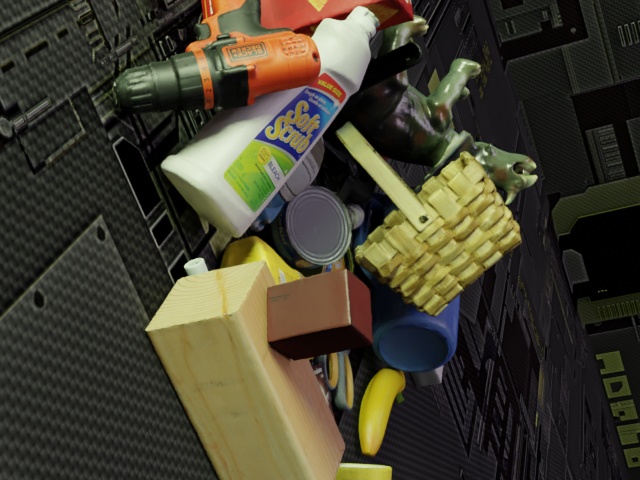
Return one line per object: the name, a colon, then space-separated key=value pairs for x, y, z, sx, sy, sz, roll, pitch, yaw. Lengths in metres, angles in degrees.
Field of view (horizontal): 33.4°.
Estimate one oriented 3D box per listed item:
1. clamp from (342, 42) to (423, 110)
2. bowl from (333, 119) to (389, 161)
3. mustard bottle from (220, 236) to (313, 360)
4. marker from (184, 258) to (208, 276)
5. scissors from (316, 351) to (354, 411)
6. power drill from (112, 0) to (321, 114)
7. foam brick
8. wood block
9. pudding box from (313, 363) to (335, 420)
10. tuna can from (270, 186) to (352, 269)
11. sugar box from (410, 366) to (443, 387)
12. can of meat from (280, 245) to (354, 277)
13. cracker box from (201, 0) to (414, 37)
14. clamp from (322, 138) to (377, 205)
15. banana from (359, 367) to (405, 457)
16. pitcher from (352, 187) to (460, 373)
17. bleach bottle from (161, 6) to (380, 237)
clamp: x=0.005 y=-0.167 z=1.212 sx=0.210 sy=0.164 sz=0.036 roll=-24 pitch=-97 yaw=67
bowl: x=0.065 y=-0.155 z=1.460 sx=0.162 sy=0.055 sz=0.162 roll=0 pitch=90 yaw=-73
mustard bottle: x=-0.035 y=0.073 z=1.088 sx=0.191 sy=0.058 sz=0.096 roll=42 pitch=34 yaw=-57
marker: x=-0.094 y=0.074 z=0.984 sx=0.020 sy=0.020 sz=0.121 roll=-60 pitch=133 yaw=-62
scissors: x=0.013 y=0.101 z=1.261 sx=0.096 sy=0.016 sz=0.202 roll=32 pitch=48 yaw=-63
power drill: x=-0.109 y=-0.196 z=0.962 sx=0.057 sy=0.184 sz=0.188 roll=100 pitch=-26 yaw=-56
foam brick: x=0.000 y=0.063 z=0.895 sx=0.051 sy=0.078 sz=0.053 roll=42 pitch=41 yaw=-54
wood block: x=-0.060 y=0.133 z=0.938 sx=0.090 sy=0.090 sz=0.206 roll=-64 pitch=137 yaw=-59
pudding box: x=-0.023 y=0.180 z=1.080 sx=0.113 sy=0.039 sz=0.090 roll=-11 pitch=87 yaw=-70
tuna can: x=-0.010 y=-0.013 z=1.133 sx=0.086 sy=0.034 sz=0.086 roll=9 pitch=74 yaw=-34
sugar box: x=0.156 y=0.125 z=1.590 sx=0.176 sy=0.048 sz=0.093 roll=-69 pitch=141 yaw=-51
can of meat: x=-0.008 y=0.002 z=1.209 sx=0.083 sy=0.058 sz=0.102 roll=5 pitch=74 yaw=-67
cracker box: x=-0.021 y=-0.284 z=1.122 sx=0.072 sy=0.214 sz=0.164 roll=30 pitch=50 yaw=-64
clamp: x=0.029 y=-0.075 z=1.346 sx=0.171 sy=0.039 sz=0.120 roll=14 pitch=61 yaw=-55
banana: x=0.082 y=0.205 z=1.349 sx=0.197 sy=0.037 sz=0.069 roll=-36 pitch=110 yaw=-69
pitcher: x=0.119 y=0.048 z=1.418 sx=0.242 sy=0.149 sz=0.145 roll=-83 pitch=168 yaw=-46
bleach bottle: x=-0.033 y=-0.126 z=1.000 sx=0.250 sy=0.068 sz=0.102 roll=-51 pitch=141 yaw=-13
